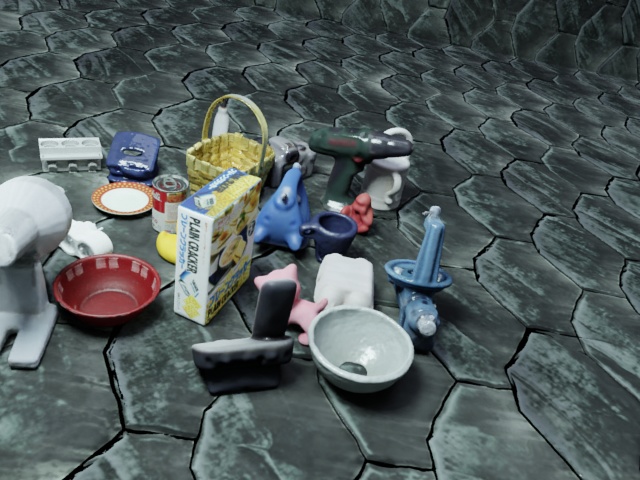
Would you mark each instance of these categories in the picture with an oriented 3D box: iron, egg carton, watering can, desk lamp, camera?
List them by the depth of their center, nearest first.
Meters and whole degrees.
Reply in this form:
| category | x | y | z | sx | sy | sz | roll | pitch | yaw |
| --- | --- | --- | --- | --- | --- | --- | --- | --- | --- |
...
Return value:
| category | x | y | z | sx | sy | sz | roll | pitch | yaw |
| --- | --- | --- | --- | --- | --- | --- | --- | --- | --- |
| desk lamp | -0.435 | 0.038 | 0.826 | 0.118 | 0.213 | 0.203 | 4 | 34 | -12 |
| egg carton | 0.045 | 0.086 | 1.041 | 0.107 | 0.069 | 0.150 | 11 | 33 | -2 |
| iron | -0.065 | -0.089 | 1.198 | 0.118 | 0.141 | 0.258 | 12 | 33 | 0 |
| watering can | 0.157 | -0.180 | 1.358 | 0.101 | 0.194 | 0.172 | -14 | 41 | -33 |
| camera | -0.100 | -0.212 | 1.406 | 0.136 | 0.101 | 0.143 | 35 | 40 | 31 |

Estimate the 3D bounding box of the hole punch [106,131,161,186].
| category | x | y | z | sx | sy | sz | roll | pitch | yaw |
| --- | --- | --- | --- | --- | --- | --- | --- | --- | --- |
| hole punch | -0.410 | -0.180 | 1.268 | 0.109 | 0.091 | 0.101 | 7 | 34 | -7 |

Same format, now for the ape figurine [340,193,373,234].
| category | x | y | z | sx | sy | sz | roll | pitch | yaw |
| --- | --- | --- | --- | --- | --- | --- | --- | --- | --- |
| ape figurine | 0.087 | -0.061 | 1.251 | 0.076 | 0.092 | 0.077 | -16 | 43 | -36 |

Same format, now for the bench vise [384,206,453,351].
| category | x | y | z | sx | sy | sz | roll | pitch | yaw |
| --- | --- | --- | --- | --- | --- | --- | --- | --- | --- |
| bench vise | 0.188 | 0.067 | 0.979 | 0.122 | 0.220 | 0.207 | -2 | 36 | -20 |

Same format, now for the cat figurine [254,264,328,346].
| category | x | y | z | sx | sy | sz | roll | pitch | yaw |
| --- | --- | --- | --- | --- | --- | --- | --- | --- | --- |
| cat figurine | -0.045 | 0.098 | 0.951 | 0.127 | 0.118 | 0.067 | 20 | 34 | 12 |

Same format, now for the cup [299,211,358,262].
| category | x | y | z | sx | sy | sz | roll | pitch | yaw |
| --- | --- | --- | --- | --- | --- | --- | --- | --- | --- |
| cup | 0.010 | 0.004 | 1.128 | 0.118 | 0.095 | 0.091 | -3 | 36 | -21 |

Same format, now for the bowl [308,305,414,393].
| category | x | y | z | sx | sy | sz | roll | pitch | yaw |
| --- | --- | --- | --- | --- | --- | --- | --- | --- | --- |
| bowl | 0.057 | 0.182 | 0.898 | 0.167 | 0.075 | 0.167 | 9 | 34 | -6 |

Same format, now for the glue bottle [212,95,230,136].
| category | x | y | z | sx | sy | sz | roll | pitch | yaw |
| --- | --- | --- | --- | --- | --- | --- | --- | --- | --- |
| glue bottle | -0.237 | -0.266 | 1.377 | 0.037 | 0.173 | 0.078 | 9 | 34 | -5 |

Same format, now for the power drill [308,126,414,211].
| category | x | y | z | sx | sy | sz | roll | pitch | yaw |
| --- | --- | --- | --- | --- | --- | --- | --- | --- | --- |
| power drill | 0.079 | -0.158 | 1.287 | 0.229 | 0.208 | 0.076 | 18 | 34 | 9 |

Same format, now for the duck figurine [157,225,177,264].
| category | x | y | z | sx | sy | sz | roll | pitch | yaw |
| --- | --- | --- | --- | --- | --- | --- | --- | --- | --- |
| duck figurine | -0.251 | -0.005 | 1.065 | 0.104 | 0.086 | 0.077 | 13 | 33 | 2 |

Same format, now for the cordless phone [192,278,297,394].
| category | x | y | z | sx | sy | sz | roll | pitch | yaw |
| --- | --- | --- | --- | --- | --- | --- | --- | --- | --- |
| cordless phone | -0.106 | 0.126 | 0.828 | 0.148 | 0.185 | 0.094 | -4 | 37 | -23 |
